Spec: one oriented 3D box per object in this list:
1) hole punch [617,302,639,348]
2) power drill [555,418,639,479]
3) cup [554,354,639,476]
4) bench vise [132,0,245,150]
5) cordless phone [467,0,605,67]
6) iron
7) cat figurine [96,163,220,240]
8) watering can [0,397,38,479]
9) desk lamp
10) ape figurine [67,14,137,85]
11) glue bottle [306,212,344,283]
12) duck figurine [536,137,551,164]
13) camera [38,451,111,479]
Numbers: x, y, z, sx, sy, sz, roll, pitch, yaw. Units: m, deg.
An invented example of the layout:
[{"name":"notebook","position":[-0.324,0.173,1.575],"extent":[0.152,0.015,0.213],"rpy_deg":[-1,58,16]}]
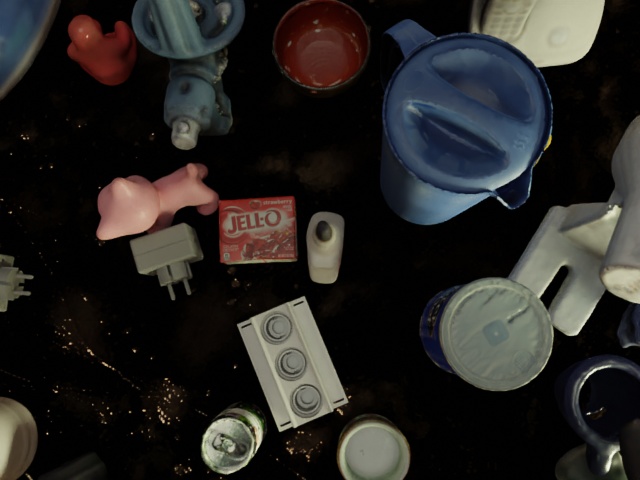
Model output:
[{"name":"hole punch","position":[0.391,0.083,0.609],"extent":[0.101,0.091,0.109],"rpy_deg":[29,84,5]},{"name":"power drill","position":[0.302,0.257,0.529],"extent":[0.075,0.208,0.229],"rpy_deg":[-27,83,-2]},{"name":"cup","position":[0.283,0.177,0.597],"extent":[0.091,0.095,0.118],"rpy_deg":[10,83,3]},{"name":"bench vise","position":[-0.131,-0.210,0.593],"extent":[0.121,0.220,0.207],"rpy_deg":[-17,82,-1]},{"name":"cordless phone","position":[0.241,-0.261,0.609],"extent":[0.147,0.185,0.094],"rpy_deg":[-4,82,1]},{"name":"iron","position":[-0.384,-0.297,0.650],"extent":[0.118,0.141,0.258],"rpy_deg":[8,83,3]},{"name":"cat figurine","position":[-0.183,-0.047,0.625],"extent":[0.128,0.118,0.067],"rpy_deg":[-28,83,-2]},{"name":"watering can","position":[-0.378,0.212,0.558],"extent":[0.173,0.194,0.101],"rpy_deg":[38,85,6]},{"name":"desk lamp","position":[0.301,-0.009,0.561],"extent":[0.118,0.213,0.203],"rpy_deg":[32,85,5]},{"name":"ape figurine","position":[-0.258,-0.227,0.663],"extent":[0.078,0.092,0.076],"rpy_deg":[-7,82,1]},{"name":"glue bottle","position":[0.005,0.002,0.587],"extent":[0.037,0.173,0.078],"rpy_deg":[4,83,2]},{"name":"duck figurine","position":[0.207,-0.120,0.641],"extent":[0.104,0.086,0.077],"rpy_deg":[23,84,4]},{"name":"camera","position":[-0.227,0.290,0.592],"extent":[0.143,0.101,0.137],"rpy_deg":[-25,83,-2]}]
